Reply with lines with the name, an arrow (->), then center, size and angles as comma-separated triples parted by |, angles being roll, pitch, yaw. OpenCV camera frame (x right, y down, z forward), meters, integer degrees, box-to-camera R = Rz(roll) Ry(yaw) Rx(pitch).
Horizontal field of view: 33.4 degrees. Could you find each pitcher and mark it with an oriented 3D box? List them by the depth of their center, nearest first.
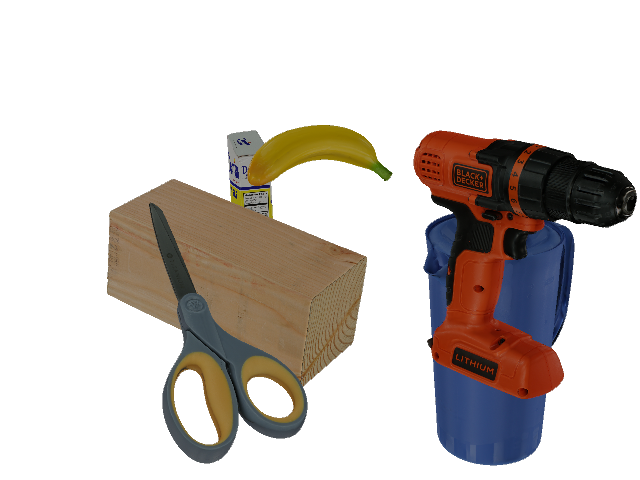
pitcher -> 0.181, 0.096, 1.081 | 0.149, 0.243, 0.145 | 1, 22, 9

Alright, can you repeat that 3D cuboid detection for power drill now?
power drill -> 0.146, 0.018, 0.793 | 0.057, 0.188, 0.185 | -15, 24, -38

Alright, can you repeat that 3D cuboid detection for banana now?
banana -> -0.007, -0.093, 1.134 | 0.197, 0.037, 0.070 | -7, 48, -40

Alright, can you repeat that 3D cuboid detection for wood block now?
wood block -> -0.075, 0.032, 0.918 | 0.206, 0.090, 0.090 | 22, 32, 24

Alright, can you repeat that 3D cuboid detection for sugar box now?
sugar box -> -0.087, -0.039, 1.327 | 0.048, 0.176, 0.093 | -9, 24, -11

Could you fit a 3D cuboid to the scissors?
scissors -> -0.061, 0.052, 0.673 | 0.096, 0.202, 0.016 | 8, -46, -16
